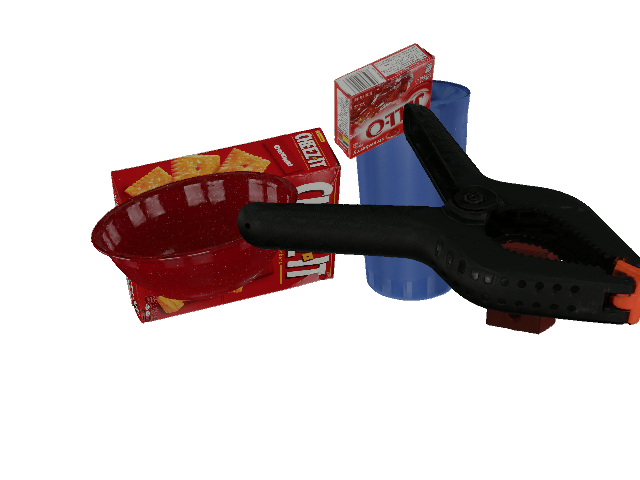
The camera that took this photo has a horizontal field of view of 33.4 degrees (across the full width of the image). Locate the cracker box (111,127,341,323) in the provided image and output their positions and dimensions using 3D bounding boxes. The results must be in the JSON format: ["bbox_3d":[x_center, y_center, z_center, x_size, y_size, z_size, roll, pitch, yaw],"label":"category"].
[{"bbox_3d":[-0.091,-0.012,1.067,0.213,0.164,0.072,-13,48,-14],"label":"cracker box"}]

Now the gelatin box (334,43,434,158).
[{"bbox_3d":[0.055,-0.120,0.919,0.089,0.030,0.073,-27,-35,-20],"label":"gelatin box"}]

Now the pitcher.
[{"bbox_3d":[0.111,-0.063,1.237,0.149,0.243,0.145,-6,22,-8],"label":"pitcher"}]

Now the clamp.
[{"bbox_3d":[0.071,-0.006,0.572,0.164,0.036,0.210,-30,45,-33],"label":"clamp"}]

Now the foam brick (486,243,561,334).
[{"bbox_3d":[0.187,0.040,0.978,0.053,0.078,0.051,9,15,27],"label":"foam brick"}]

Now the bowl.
[{"bbox_3d":[-0.091,0.001,0.828,0.162,0.055,0.162,-10,24,4],"label":"bowl"}]
